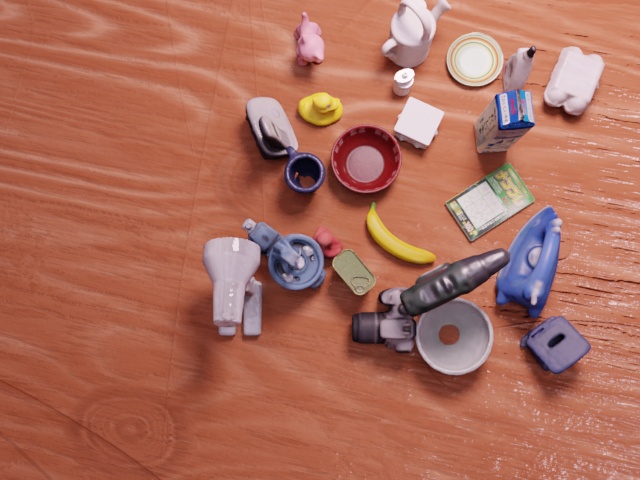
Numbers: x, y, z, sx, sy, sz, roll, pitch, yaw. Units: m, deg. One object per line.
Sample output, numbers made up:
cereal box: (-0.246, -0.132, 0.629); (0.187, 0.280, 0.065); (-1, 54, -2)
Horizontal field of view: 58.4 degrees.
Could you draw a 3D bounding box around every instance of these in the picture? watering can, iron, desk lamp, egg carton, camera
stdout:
watering can: (0.211, -0.477, 1.277); (0.101, 0.194, 0.173); (31, 85, 5)
iron: (0.476, 0.034, 1.238); (0.118, 0.141, 0.258); (20, 85, 4)
desk lamp: (-0.179, 0.105, 1.213); (0.118, 0.213, 0.203); (-1, 83, 2)
egg carton: (0.583, -0.365, 1.316); (0.107, 0.069, 0.150); (22, 85, 4)
camera: (0.138, 0.176, 1.253); (0.136, 0.101, 0.143); (-1, 84, 2)

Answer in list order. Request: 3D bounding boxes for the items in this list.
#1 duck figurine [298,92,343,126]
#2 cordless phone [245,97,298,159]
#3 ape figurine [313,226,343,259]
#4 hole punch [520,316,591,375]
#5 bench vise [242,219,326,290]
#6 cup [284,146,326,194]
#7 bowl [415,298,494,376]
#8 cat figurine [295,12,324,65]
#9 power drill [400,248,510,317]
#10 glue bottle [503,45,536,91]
duck figurine: (0.000, -0.311, 1.319); (0.104, 0.086, 0.077); (4, 84, 2)
cordless phone: (-0.115, -0.262, 1.267); (0.094, 0.185, 0.147); (-26, 83, -1)
ape figurine: (0.012, 0.005, 1.280); (0.076, 0.092, 0.078); (-14, 83, 0)
hole punch: (0.508, 0.226, 1.241); (0.108, 0.091, 0.101); (-36, 84, -2)
bench vise: (-0.086, 0.034, 1.215); (0.207, 0.220, 0.121); (19, 85, 4)
cup: (-0.039, -0.154, 1.298); (0.091, 0.095, 0.118); (-33, 84, -2)
bowl: (0.288, 0.209, 1.258); (0.167, 0.075, 0.167); (0, 84, 2)
cat figurine: (-0.025, -0.460, 1.320); (0.067, 0.118, 0.128); (-9, 83, 1)
power drill: (0.272, 0.087, 1.205); (0.229, 0.208, 0.075); (-29, 83, -1)
glue bottle: (0.447, -0.390, 1.271); (0.037, 0.173, 0.078); (-2, 83, 2)
